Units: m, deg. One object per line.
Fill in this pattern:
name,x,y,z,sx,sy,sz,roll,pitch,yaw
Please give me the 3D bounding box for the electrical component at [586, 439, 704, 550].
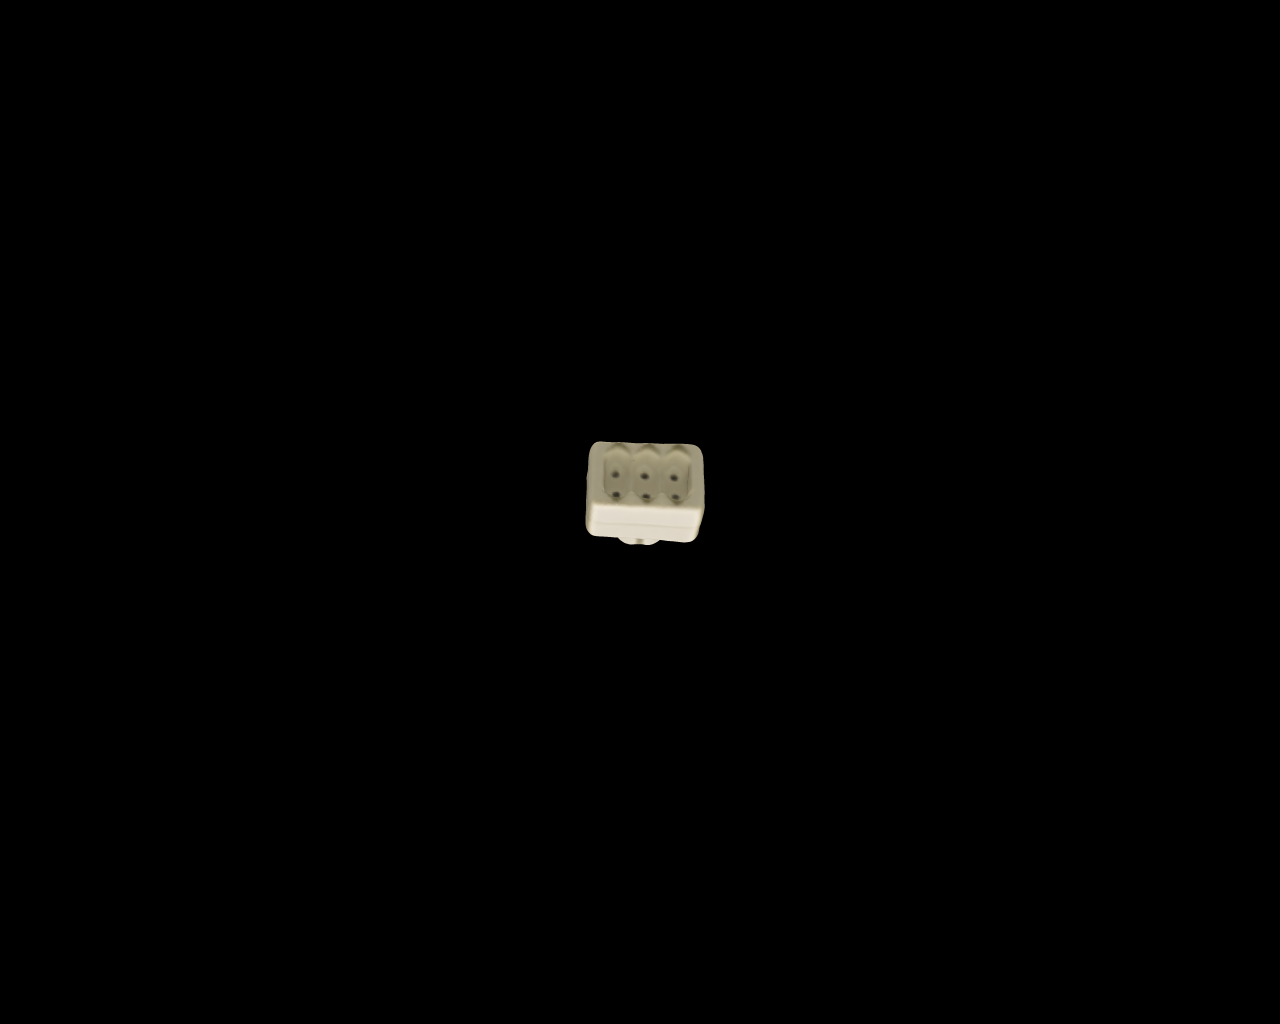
electrical component,0.001,-0.003,0.650,0.066,0.047,0.076,3,-32,-5
